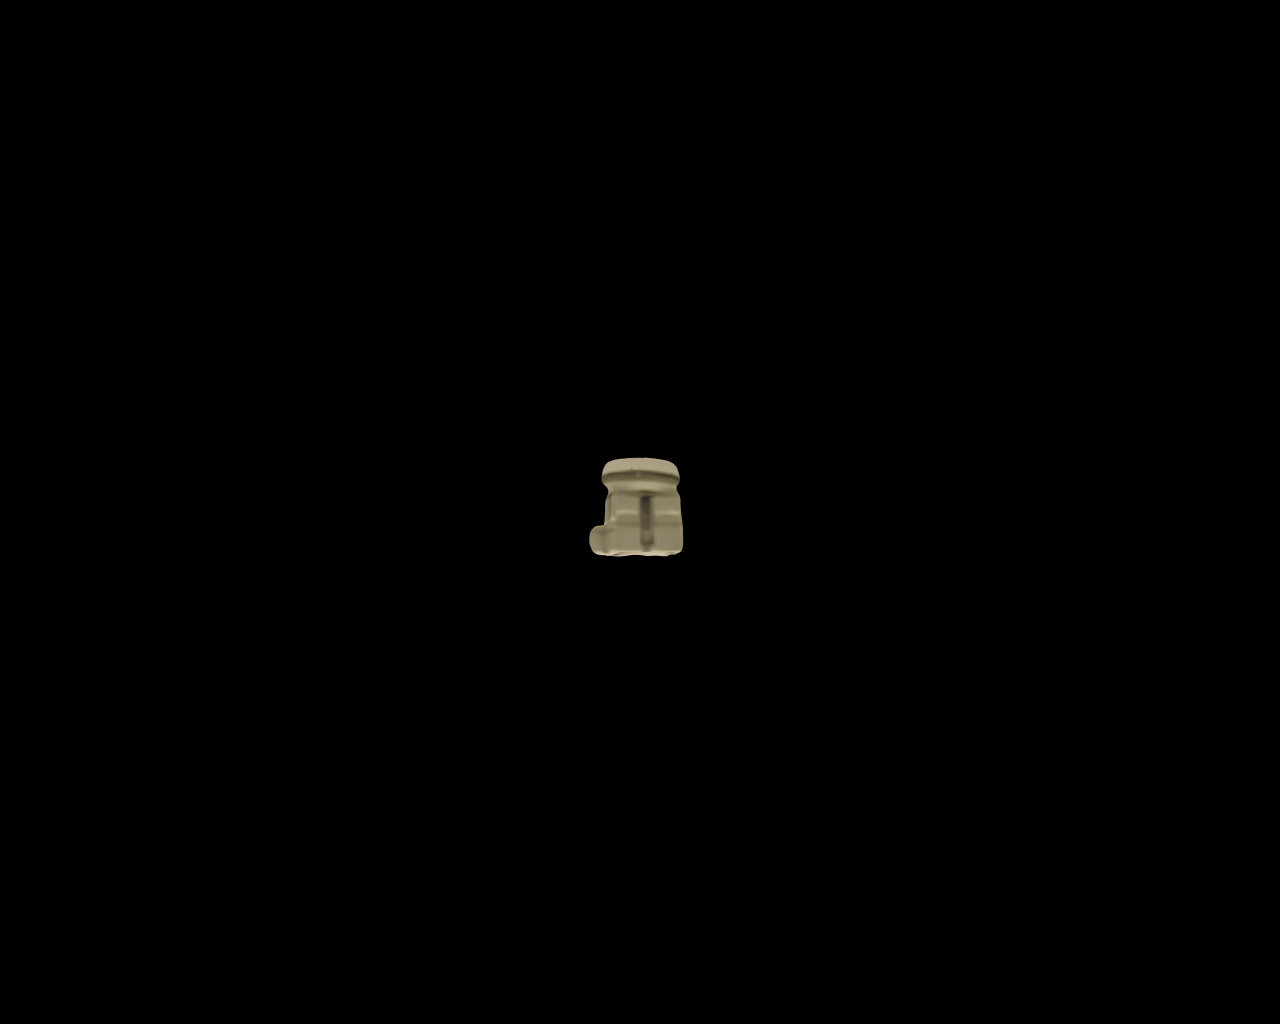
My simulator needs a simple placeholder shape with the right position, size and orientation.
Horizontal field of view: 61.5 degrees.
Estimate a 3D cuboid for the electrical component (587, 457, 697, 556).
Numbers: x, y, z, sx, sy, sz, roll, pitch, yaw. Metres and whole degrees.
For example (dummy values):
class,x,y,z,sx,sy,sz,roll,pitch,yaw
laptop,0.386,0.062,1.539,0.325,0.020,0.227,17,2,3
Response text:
class,x,y,z,sx,sy,sz,roll,pitch,yaw
electrical component,0.001,-0.003,0.650,0.066,0.055,0.048,2,-7,-14
